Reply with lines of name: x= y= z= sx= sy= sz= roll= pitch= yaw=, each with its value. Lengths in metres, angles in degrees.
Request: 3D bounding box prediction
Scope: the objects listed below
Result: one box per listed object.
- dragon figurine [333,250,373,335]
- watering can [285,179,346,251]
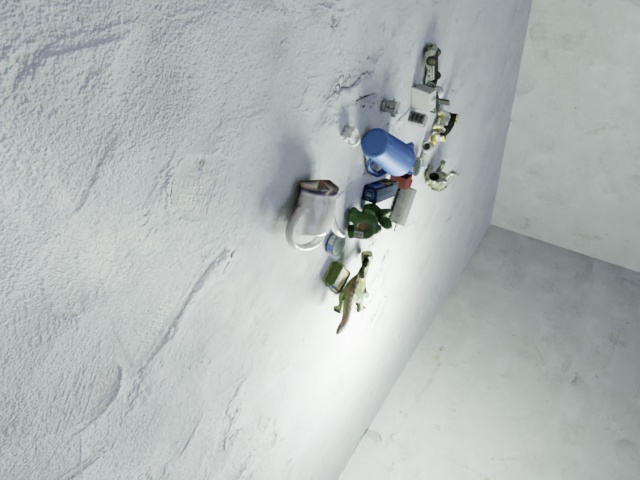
dragon figurine: x=0.140 y=0.161 z=1.952 sx=0.122 sy=0.238 sz=0.417 roll=16 pitch=25 yaw=6
watering can: x=0.005 y=-0.081 z=1.606 sx=0.104 sy=0.222 sz=0.349 roll=20 pitch=16 yaw=28
